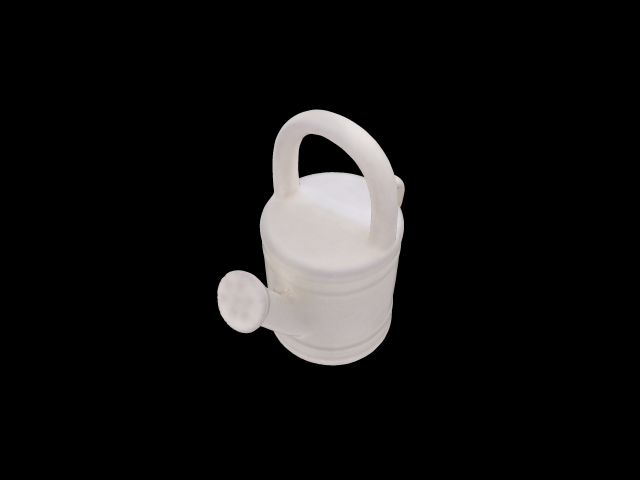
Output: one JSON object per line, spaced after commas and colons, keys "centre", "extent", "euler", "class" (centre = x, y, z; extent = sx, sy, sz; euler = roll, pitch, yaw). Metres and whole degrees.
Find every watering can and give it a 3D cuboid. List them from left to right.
{"centre": [0.005, 0.002, 0.399], "extent": [0.100, 0.194, 0.173], "euler": [13, 49, 12], "class": "watering can"}
